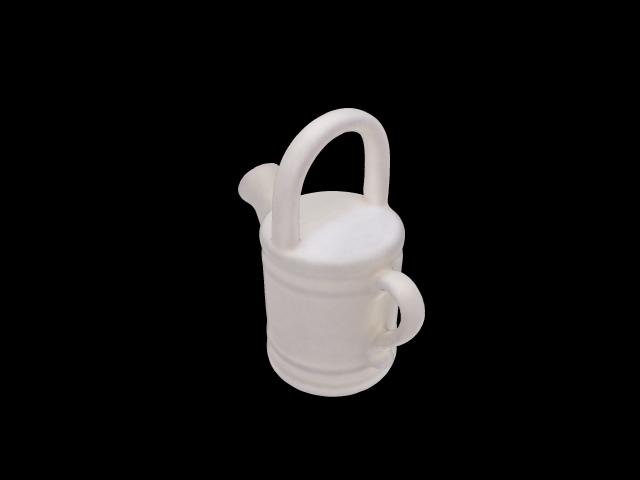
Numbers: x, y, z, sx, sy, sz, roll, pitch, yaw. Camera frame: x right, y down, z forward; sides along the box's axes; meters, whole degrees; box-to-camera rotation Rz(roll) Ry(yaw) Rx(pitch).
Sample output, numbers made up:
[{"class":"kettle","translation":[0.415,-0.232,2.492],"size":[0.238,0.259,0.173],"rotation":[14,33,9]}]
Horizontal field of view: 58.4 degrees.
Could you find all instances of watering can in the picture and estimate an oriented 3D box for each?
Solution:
[{"class":"watering can","translation":[0.002,0.002,0.399],"size":[0.172,0.194,0.101],"rotation":[17,36,24]}]
